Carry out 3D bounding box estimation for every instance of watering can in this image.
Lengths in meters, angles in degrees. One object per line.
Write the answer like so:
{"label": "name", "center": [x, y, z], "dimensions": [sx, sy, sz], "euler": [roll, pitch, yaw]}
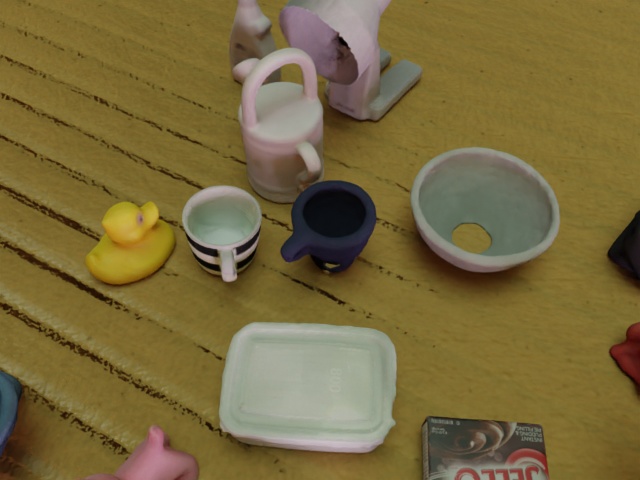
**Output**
{"label": "watering can", "center": [-0.051, -0.145, 0.678], "dimensions": [0.172, 0.194, 0.101], "euler": [32, 62, 20]}

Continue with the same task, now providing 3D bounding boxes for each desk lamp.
{"label": "desk lamp", "center": [0.050, -0.263, 0.746], "dimensions": [0.117, 0.214, 0.203], "euler": [32, 62, 20]}

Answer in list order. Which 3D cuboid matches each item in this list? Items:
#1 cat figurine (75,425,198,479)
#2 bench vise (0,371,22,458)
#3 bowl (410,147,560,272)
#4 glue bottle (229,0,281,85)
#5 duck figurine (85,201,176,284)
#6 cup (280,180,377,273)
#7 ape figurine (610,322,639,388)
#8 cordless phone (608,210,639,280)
{"label": "cat figurine", "center": [-0.170, 0.214, 0.482], "dimensions": [0.067, 0.118, 0.128], "euler": [28, 60, 18]}
{"label": "bench vise", "center": [-0.306, 0.174, 0.447], "dimensions": [0.121, 0.220, 0.207], "euler": [-18, 58, -11]}
{"label": "bowl", "center": [0.184, -0.024, 0.668], "dimensions": [0.167, 0.075, 0.167], "euler": [0, 56, 0]}
{"label": "glue bottle", "center": [-0.093, -0.283, 0.784], "dimensions": [0.078, 0.173, 0.037], "euler": [29, 61, 19]}
{"label": "duck figurine", "center": [-0.220, -0.004, 0.649], "dimensions": [0.105, 0.086, 0.077], "euler": [-34, 62, -21]}
{"label": "cup", "center": [0.006, 0.002, 0.639], "dimensions": [0.118, 0.095, 0.091], "euler": [-38, 64, -23]}
{"label": "ape figurine", "center": [0.343, 0.113, 0.566], "dimensions": [0.076, 0.092, 0.078], "euler": [13, 57, 9]}
{"label": "cordless phone", "center": [0.405, -0.038, 0.611], "dimensions": [0.094, 0.185, 0.148], "euler": [35, 63, 21]}
